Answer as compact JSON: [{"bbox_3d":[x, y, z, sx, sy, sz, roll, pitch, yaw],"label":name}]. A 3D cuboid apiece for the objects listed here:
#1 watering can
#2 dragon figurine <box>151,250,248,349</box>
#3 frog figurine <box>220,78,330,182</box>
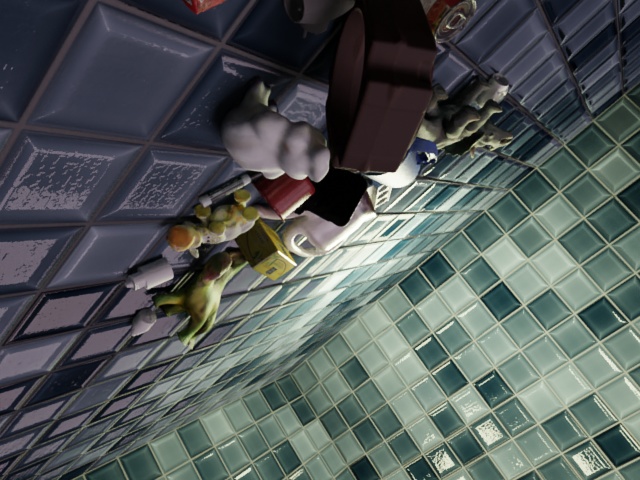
[{"bbox_3d":[0.003,-0.058,1.143,0.224,0.106,0.343,-39,153,5],"label":"watering can"},{"bbox_3d":[-0.235,0.117,1.162,0.245,0.123,0.405,-41,173,-12],"label":"dragon figurine"},{"bbox_3d":[-0.060,-0.128,0.717,0.124,0.161,0.134,-29,160,-20],"label":"frog figurine"}]
